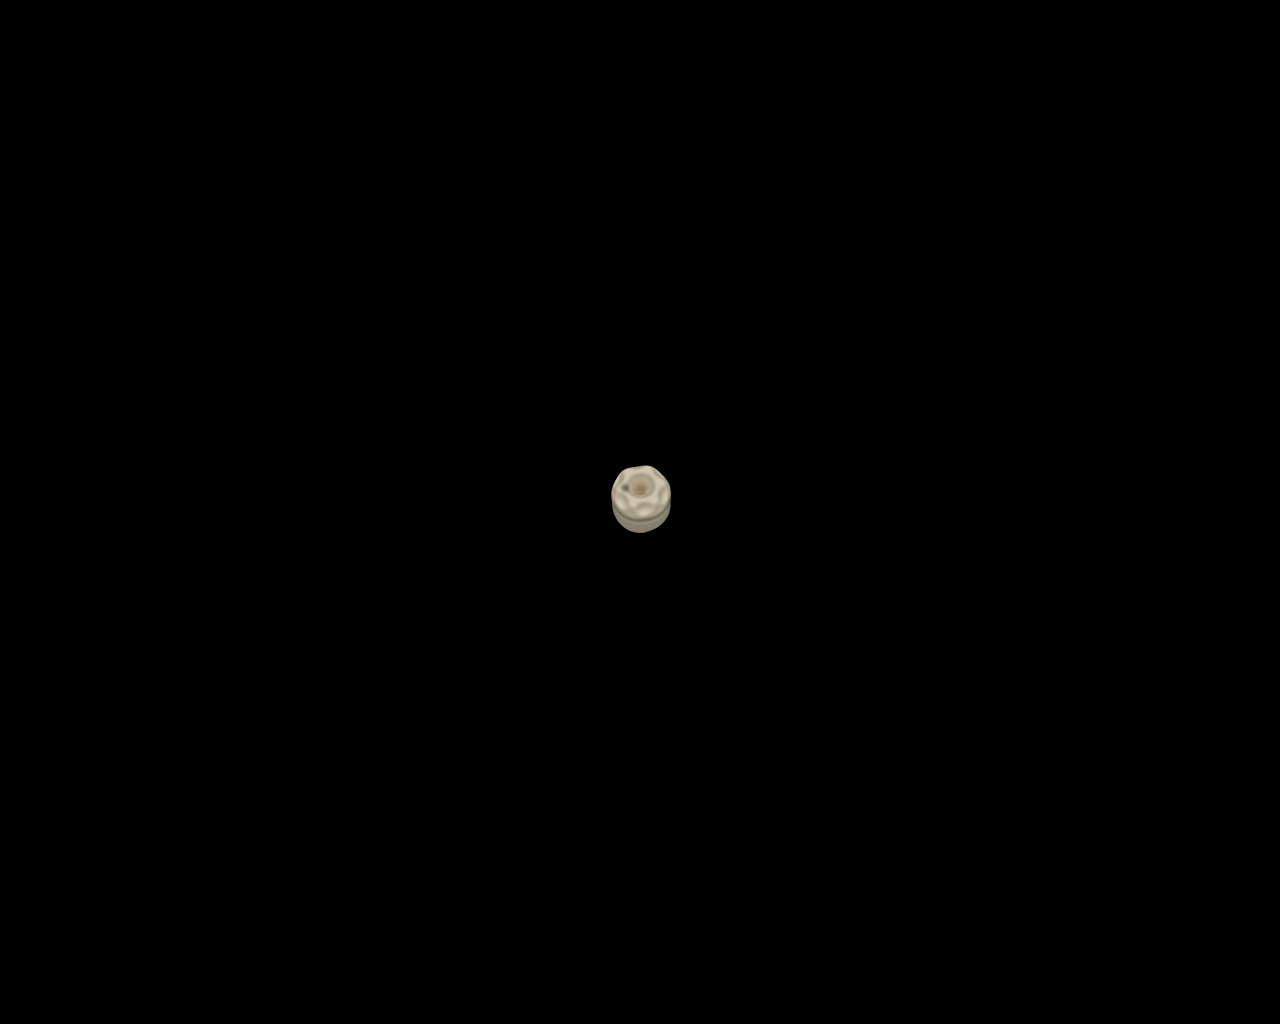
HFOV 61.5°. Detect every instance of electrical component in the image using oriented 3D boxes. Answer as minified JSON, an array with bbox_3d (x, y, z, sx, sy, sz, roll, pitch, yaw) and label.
[{"bbox_3d":[0.001,-0.003,0.650,0.035,0.035,0.061,0,-25,0],"label":"electrical component"}]
